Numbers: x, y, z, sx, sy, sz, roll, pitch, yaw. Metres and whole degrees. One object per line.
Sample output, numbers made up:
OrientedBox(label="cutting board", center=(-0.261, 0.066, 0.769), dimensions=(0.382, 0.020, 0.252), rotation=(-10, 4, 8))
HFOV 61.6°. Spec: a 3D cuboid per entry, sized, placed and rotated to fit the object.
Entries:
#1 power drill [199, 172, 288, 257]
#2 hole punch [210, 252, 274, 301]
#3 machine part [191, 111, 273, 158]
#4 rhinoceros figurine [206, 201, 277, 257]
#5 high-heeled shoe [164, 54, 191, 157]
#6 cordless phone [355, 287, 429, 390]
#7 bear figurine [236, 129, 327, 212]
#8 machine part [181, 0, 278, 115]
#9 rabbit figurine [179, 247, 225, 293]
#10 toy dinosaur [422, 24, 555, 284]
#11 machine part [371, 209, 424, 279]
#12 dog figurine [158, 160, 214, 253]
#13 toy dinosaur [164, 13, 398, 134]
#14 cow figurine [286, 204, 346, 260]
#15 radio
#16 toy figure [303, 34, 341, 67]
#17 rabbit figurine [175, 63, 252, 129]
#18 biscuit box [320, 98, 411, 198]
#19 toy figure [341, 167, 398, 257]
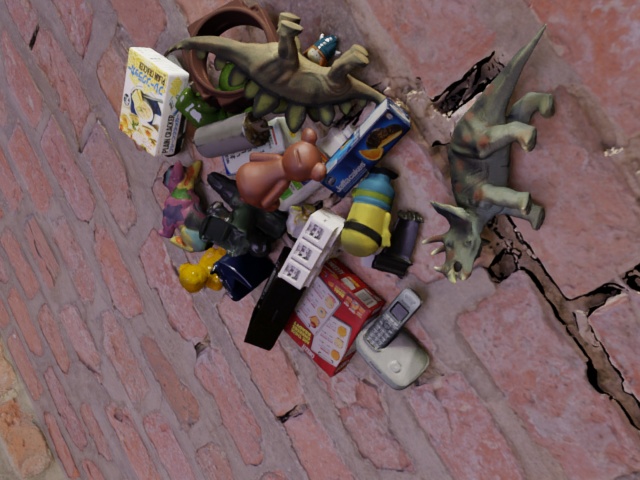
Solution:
OrientedBox(label="power drill", center=(-0.193, -0.057, 1.207), dimensions=(0.232, 0.207, 0.086), rotation=(31, 116, 0))
OrientedBox(label="hole punch", center=(-0.182, 0.071, 1.302), dimensions=(0.092, 0.142, 0.115), rotation=(-28, 97, 42))
OrientedBox(label="machine part", center=(-0.193, -0.226, 1.167), dimensions=(0.243, 0.079, 0.079), rotation=(-6, 98, 41))
OrientedBox(label="rhinoceros figurine", center=(-0.190, -0.024, 1.293), dimensions=(0.190, 0.112, 0.073), rotation=(38, 125, 16))
OrientedBox(label="high-heeled shoe", center=(-0.392, -0.346, 1.416), dimensions=(0.145, 0.086, 0.248), rotation=(167, 104, -68))
OrientedBox(label="cordless phone", center=(0.171, 0.194, 1.079), dimensions=(0.147, 0.088, 0.184), rotation=(45, 121, 21))
OrientedBox(label="bear figurine", center=(-0.070, -0.141, 1.099), dimensions=(0.196, 0.132, 0.120), rotation=(-22, 84, 18))
OrientedBox(label="machine part", center=(-0.181, -0.390, 1.151), dimensions=(0.201, 0.087, 0.201), rotation=(-24, 84, 11))
OrientedBox(label="rabbit figurine", center=(-0.292, 0.079, 1.361), dimensions=(0.162, 0.173, 0.121), rotation=(-12, 98, 36))
OrientedBox(label="toy dinosaur", center=(0.273, -0.133, 0.894), dimensions=(0.192, 0.131, 0.404), rotation=(10, 101, 36))
OrientedBox(label="machine part", center=(0.155, 0.007, 1.056), dimensions=(0.084, 0.039, 0.138), rotation=(22, 112, 2))
OrientedBox(label="dog figurine", center=(-0.342, -0.097, 1.401), dimensions=(0.192, 0.108, 0.219), rotation=(26, 114, 32))
OrientedBox(label="toy dinosaur", center=(-0.071, -0.325, 1.039), dimensions=(0.472, 0.105, 0.198), rotation=(24, 119, 1))
OrientedBox(label="cow figurine", center=(-0.003, -0.003, 1.173), dimensions=(0.168, 0.068, 0.098), rotation=(35, 121, 27))
OrientedBox(label="radio", center=(-0.097, 0.133, 1.238), dimensions=(0.073, 0.131, 0.229), rotation=(23, 123, -10))
OrientedBox(label="toy figure", center=(-0.016, -0.351, 1.104), dimensions=(0.064, 0.058, 0.154), rotation=(31, 124, -11))
OrientedBox(label="rabbit figurine", center=(-0.227, -0.326, 1.245), dimensions=(0.170, 0.121, 0.159), rotation=(-46, 75, 21))
OrientedBox(label="biscuit box", center=(0.083, -0.173, 1.033), dimensions=(0.063, 0.059, 0.202), rotation=(34, 121, -19))
OrientedBox(label="toy figure", center=(0.094, -0.055, 1.041), dimensions=(0.082, 0.089, 0.180), rotation=(5, 80, 66))
